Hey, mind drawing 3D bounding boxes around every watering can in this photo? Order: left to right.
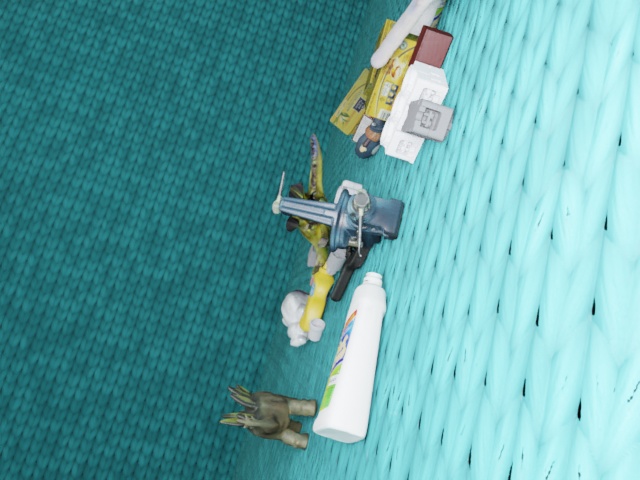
[{"bbox_3d":[0.199,-0.442,0.849,0.346,0.104,0.226,-58,8,8],"label":"watering can"}]

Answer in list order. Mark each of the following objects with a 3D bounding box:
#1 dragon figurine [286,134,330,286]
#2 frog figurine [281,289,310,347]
[{"bbox_3d":[0.004,-0.074,1.479,0.240,0.122,0.415,39,-124,-68],"label":"dragon figurine"},{"bbox_3d":[-0.069,0.232,1.512,0.135,0.122,0.163,-31,27,53],"label":"frog figurine"}]
